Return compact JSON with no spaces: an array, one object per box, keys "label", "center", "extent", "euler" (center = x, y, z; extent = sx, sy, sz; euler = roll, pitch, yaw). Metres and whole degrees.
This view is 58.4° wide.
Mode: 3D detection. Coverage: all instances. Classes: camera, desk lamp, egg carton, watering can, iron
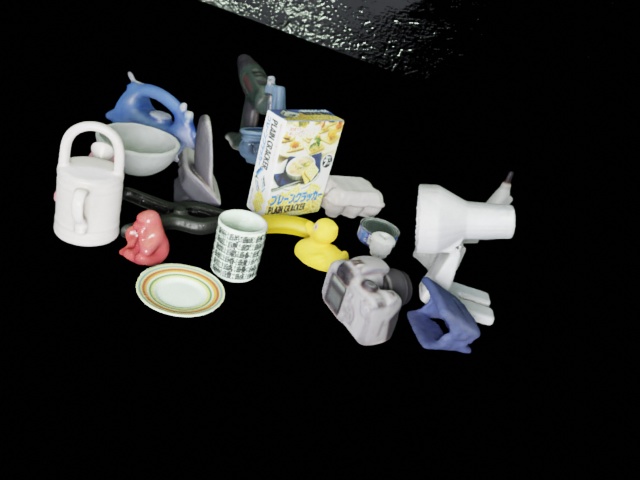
[{"label":"camera","center":[0.094,0.084,0.934],"extent":[0.137,0.101,0.142],"euler":[-2,33,-32]},{"label":"desk lamp","center":[0.243,0.017,1.019],"extent":[0.203,0.213,0.118],"euler":[16,27,0]},{"label":"egg carton","center":[0.065,-0.096,1.286],"extent":[0.151,0.069,0.107],"euler":[-1,32,-30]},{"label":"watering can","center":[-0.367,-0.100,0.915],"extent":[0.101,0.194,0.172],"euler":[-2,33,-32]},{"label":"iron","center":[-0.358,-0.279,1.308],"extent":[0.257,0.141,0.119],"euler":[26,29,17]}]

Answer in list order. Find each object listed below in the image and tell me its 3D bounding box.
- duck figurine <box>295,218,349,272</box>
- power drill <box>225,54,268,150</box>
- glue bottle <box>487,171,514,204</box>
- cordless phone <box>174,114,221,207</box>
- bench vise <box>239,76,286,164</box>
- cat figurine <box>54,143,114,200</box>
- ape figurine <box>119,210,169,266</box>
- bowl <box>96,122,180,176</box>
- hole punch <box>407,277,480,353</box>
[{"label":"duck figurine","center":[0.010,0.004,1.052],"extent":[0.104,0.086,0.078],"euler":[27,29,19]},{"label":"power drill","center":[-0.180,-0.340,1.450],"extent":[0.076,0.208,0.229],"euler":[0,32,-29]},{"label":"glue bottle","center":[0.417,-0.082,1.345],"extent":[0.078,0.173,0.037],"euler":[-1,32,-31]},{"label":"cordless phone","center":[-0.230,-0.166,1.123],"extent":[0.094,0.185,0.147],"euler":[5,30,-22]},{"label":"bench vise","center":[-0.093,-0.252,1.322],"extent":[0.207,0.220,0.122],"euler":[29,30,22]},{"label":"cat figurine","center":[-0.400,-0.119,1.015],"extent":[0.067,0.118,0.128],"euler":[30,30,23]},{"label":"ape figurine","center":[-0.274,-0.007,0.905],"extent":[0.076,0.092,0.077],"euler":[6,29,-19]},{"label":"bowl","center":[-0.378,-0.179,1.185],"extent":[0.167,0.075,0.167],"euler":[13,27,-7]},{"label":"hole punch","center":[0.209,0.120,0.942],"extent":[0.101,0.091,0.108],"euler":[8,29,-17]}]
